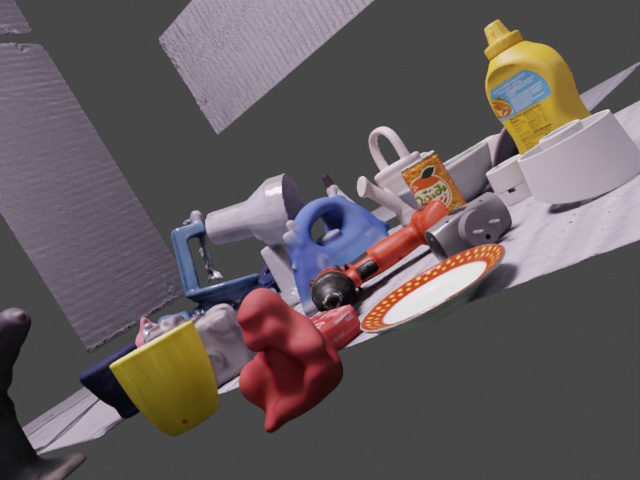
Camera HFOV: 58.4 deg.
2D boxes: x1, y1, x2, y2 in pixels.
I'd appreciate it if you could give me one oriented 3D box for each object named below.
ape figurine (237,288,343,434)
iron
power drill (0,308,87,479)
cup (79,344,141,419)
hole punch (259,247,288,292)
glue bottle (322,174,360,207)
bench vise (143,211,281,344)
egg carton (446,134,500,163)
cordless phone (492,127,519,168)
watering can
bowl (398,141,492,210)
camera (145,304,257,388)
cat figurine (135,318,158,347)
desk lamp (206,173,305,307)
[{"bbox_3d":[-0.028,0.078,0.415,0.076,0.092,0.077,-34,4,-43],"label":"ape figurine"},{"bbox_3d":[0.008,0.003,0.874,0.118,0.141,0.259,-30,3,32],"label":"iron"},{"bbox_3d":[-0.387,0.215,0.704,0.229,0.208,0.076,-30,3,19],"label":"power drill"},{"bbox_3d":[-0.304,0.222,0.860,0.117,0.095,0.092,-30,3,27],"label":"cup"},{"bbox_3d":[-0.084,0.074,1.160,0.101,0.091,0.108,-34,4,-42],"label":"hole punch"},{"bbox_3d":[0.051,-0.057,1.156,0.078,0.173,0.037,-31,3,6],"label":"glue bottle"},{"bbox_3d":[-0.187,0.076,0.887,0.208,0.220,0.121,-33,4,-36],"label":"bench vise"},{"bbox_3d":[0.290,-0.137,1.053,0.150,0.069,0.107,-31,3,11],"label":"egg carton"},{"bbox_3d":[0.298,-0.201,0.891,0.148,0.185,0.094,-34,4,-37],"label":"cordless phone"},{"bbox_3d":[0.151,-0.127,1.105,0.100,0.194,0.173,-28,4,46],"label":"watering can"},{"bbox_3d":[0.215,-0.088,0.936,0.167,0.075,0.167,-31,3,2],"label":"bowl"},{"bbox_3d":[-0.155,0.134,0.728,0.143,0.101,0.137,-31,3,0],"label":"camera"},{"bbox_3d":[-0.280,0.189,0.954,0.067,0.118,0.128,-31,3,17],"label":"cat figurine"},{"bbox_3d":[-0.093,0.016,1.006,0.203,0.213,0.118,-31,3,16],"label":"desk lamp"}]
